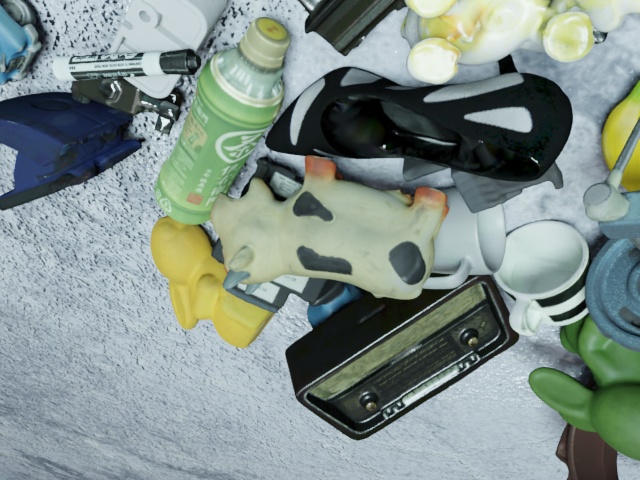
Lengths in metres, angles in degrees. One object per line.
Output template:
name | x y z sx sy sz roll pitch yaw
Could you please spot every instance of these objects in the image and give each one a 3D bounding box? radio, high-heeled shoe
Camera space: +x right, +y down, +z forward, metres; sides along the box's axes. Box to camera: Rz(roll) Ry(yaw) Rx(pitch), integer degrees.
radio | 0.090 0.114 0.581 0.230 0.073 0.131 -34 125 9
high-heeled shoe | 0.053 -0.071 0.405 0.249 0.145 0.086 -15 132 28

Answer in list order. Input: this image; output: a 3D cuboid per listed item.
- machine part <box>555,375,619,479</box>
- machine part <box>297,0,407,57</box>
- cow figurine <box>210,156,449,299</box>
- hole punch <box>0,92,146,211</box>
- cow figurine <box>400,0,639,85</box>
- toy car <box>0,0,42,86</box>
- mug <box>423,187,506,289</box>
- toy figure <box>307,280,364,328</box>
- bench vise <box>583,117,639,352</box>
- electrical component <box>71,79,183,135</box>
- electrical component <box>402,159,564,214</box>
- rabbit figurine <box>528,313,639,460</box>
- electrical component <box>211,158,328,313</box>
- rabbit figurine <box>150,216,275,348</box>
machine part | 0.368 0.234 0.574 0.087 0.201 0.201 25 94 -20
machine part | -0.008 -0.194 0.374 0.138 0.039 0.084 39 139 -26
cow figurine | -0.001 -0.001 0.454 0.195 0.127 0.085 16 173 12
hole punch | -0.244 -0.094 0.497 0.116 0.142 0.092 -11 110 19
cow figurine | 0.136 -0.149 0.344 0.167 0.098 0.068 -7 110 10
toy car | -0.325 -0.185 0.437 0.109 0.103 0.161 -27 121 39
mug | 0.109 0.002 0.506 0.107 0.109 0.080 -3 140 38
toy figure | 0.041 0.111 0.660 0.089 0.082 0.180 -21 124 10
bench vise | 0.282 0.024 0.384 0.240 0.129 0.224 32 163 -28
electrical component | -0.171 -0.128 0.480 0.102 0.078 0.045 18 115 -10
electrical component | 0.132 -0.063 0.444 0.119 0.075 0.047 -20 127 29
rabbit figurine | 0.294 0.134 0.536 0.159 0.170 0.121 -28 122 38
electrical component | -0.040 0.001 0.530 0.115 0.134 0.058 28 -179 -8
rabbit figurine | -0.124 0.040 0.634 0.173 0.122 0.162 36 146 -2
